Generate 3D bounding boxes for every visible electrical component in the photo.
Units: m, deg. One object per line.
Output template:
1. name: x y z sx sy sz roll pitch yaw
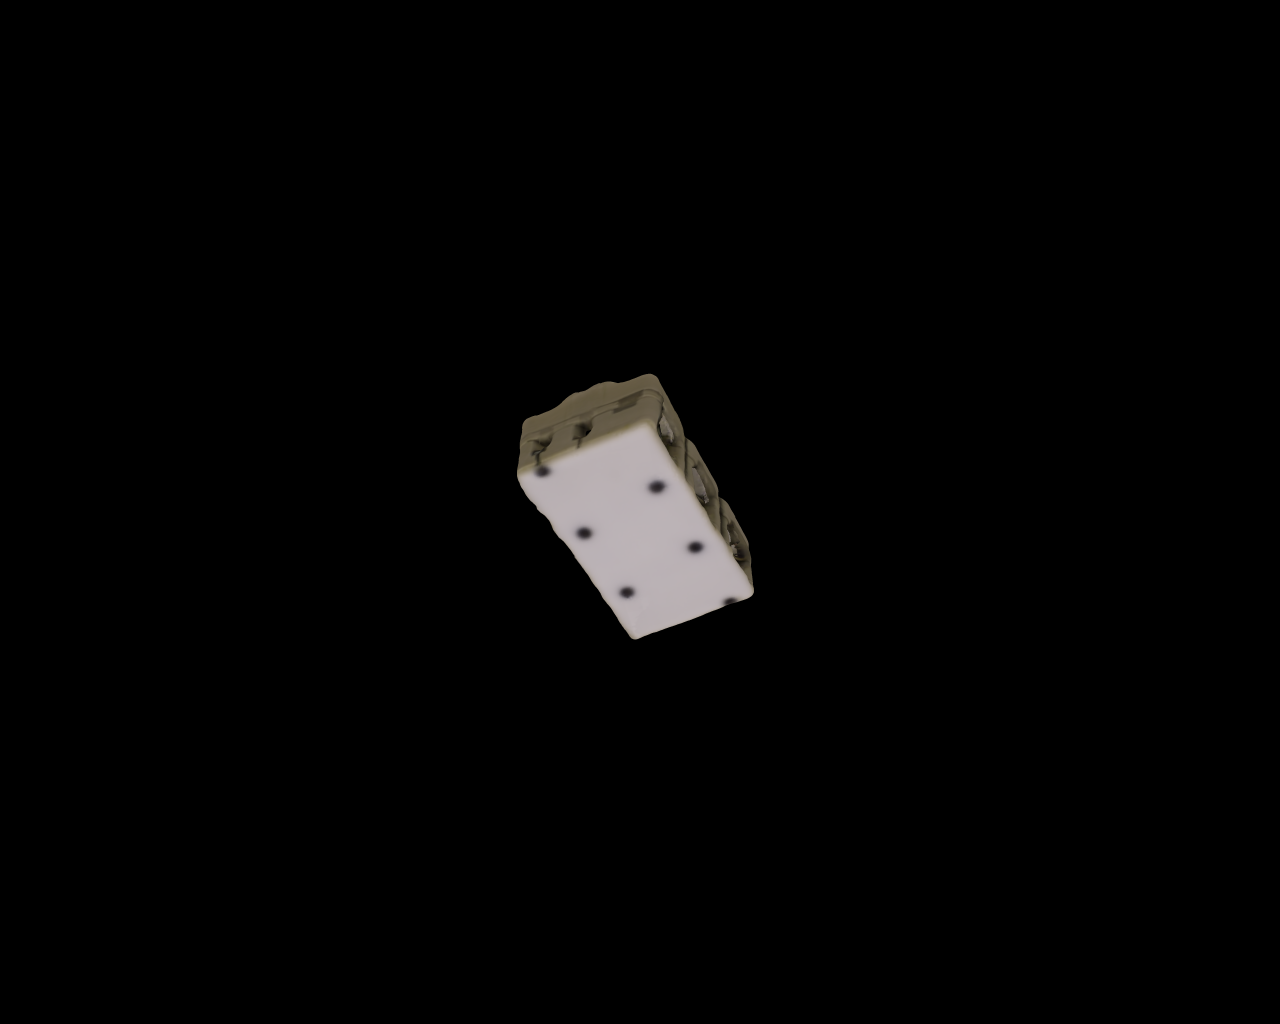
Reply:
1. electrical component: 0.001 -0.003 0.650 0.089 0.150 0.062 -21 36 16
